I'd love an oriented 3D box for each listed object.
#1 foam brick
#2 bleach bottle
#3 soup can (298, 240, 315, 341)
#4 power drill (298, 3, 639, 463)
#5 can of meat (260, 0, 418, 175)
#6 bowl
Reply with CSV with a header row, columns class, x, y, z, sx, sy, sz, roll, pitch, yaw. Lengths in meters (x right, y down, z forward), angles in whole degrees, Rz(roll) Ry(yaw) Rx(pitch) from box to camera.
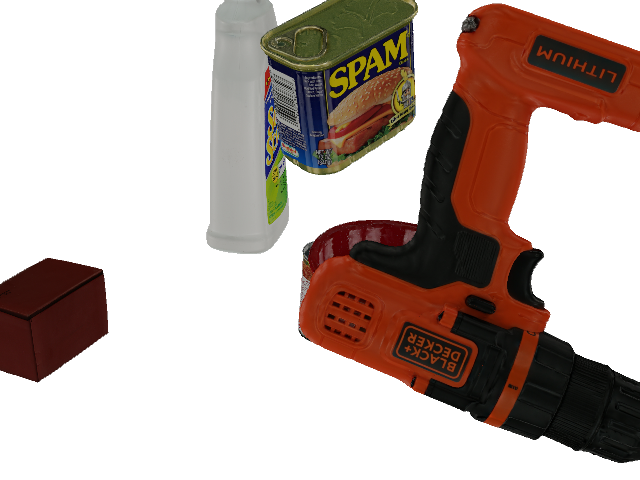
class,x,y,z,sx,sy,sz,roll,pitch,yaw
foam brick,-0.194,0.053,0.746,0.053,0.051,0.078,12,28,27
bleach bottle,-0.069,-0.120,0.991,0.068,0.251,0.102,6,27,14
soup can,0.011,0.059,1.207,0.068,0.102,0.068,3,26,-2
power drill,0.102,-0.003,0.503,0.184,0.188,0.057,22,7,3
can of meat,0.016,-0.102,0.681,0.102,0.084,0.058,-34,47,-29
bowl,0.066,0.046,0.860,0.162,0.055,0.162,8,29,-4
